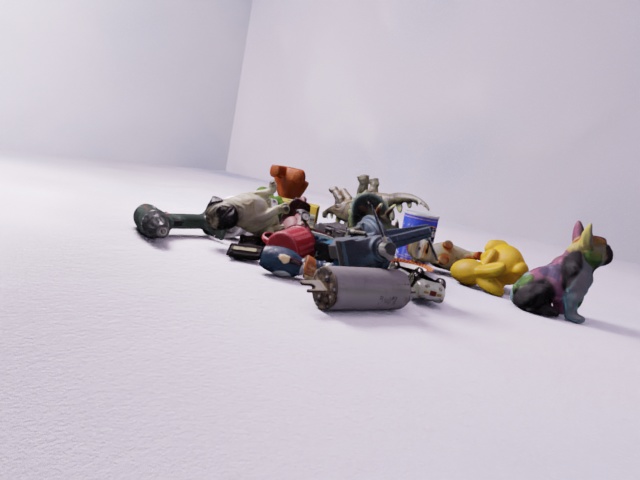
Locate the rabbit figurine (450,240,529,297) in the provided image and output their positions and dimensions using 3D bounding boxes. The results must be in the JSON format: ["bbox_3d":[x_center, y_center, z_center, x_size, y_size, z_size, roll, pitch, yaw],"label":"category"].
[{"bbox_3d":[0.420,0.083,1.347,0.173,0.121,0.162,-4,20,-5],"label":"rabbit figurine"}]

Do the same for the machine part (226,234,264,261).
[{"bbox_3d":[-0.166,0.019,1.202,0.084,0.039,0.139,1,12,-6],"label":"machine part"}]

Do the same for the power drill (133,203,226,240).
[{"bbox_3d":[-0.327,-0.036,1.265,0.207,0.085,0.232,-6,15,-36],"label":"power drill"}]

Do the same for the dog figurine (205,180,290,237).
[{"bbox_3d":[-0.187,-0.049,1.290,0.190,0.172,0.121,-17,50,-24],"label":"dog figurine"}]

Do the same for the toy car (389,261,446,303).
[{"bbox_3d":[0.201,0.088,1.138,0.073,0.056,0.202,14,5,-13],"label":"toy car"}]

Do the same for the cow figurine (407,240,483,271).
[{"bbox_3d":[0.327,0.041,1.458,0.195,0.085,0.127,17,-11,-10],"label":"cow figurine"}]

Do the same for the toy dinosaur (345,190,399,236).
[{"bbox_3d":[0.123,-0.042,1.434,0.131,0.192,0.405,12,10,-2],"label":"toy dinosaur"}]

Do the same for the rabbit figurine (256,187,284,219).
[{"bbox_3d":[-0.111,-0.069,1.586,0.170,0.121,0.159,23,3,-41],"label":"rabbit figurine"}]

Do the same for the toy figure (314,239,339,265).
[{"bbox_3d":[0.063,0.039,1.216,0.089,0.082,0.180,31,14,34],"label":"toy figure"}]

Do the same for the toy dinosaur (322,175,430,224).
[{"bbox_3d":[0.161,-0.111,1.783,0.105,0.198,0.472,-2,-9,-41],"label":"toy dinosaur"}]

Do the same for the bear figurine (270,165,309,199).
[{"bbox_3d":[-0.113,-0.144,1.772,0.120,0.195,0.132,17,8,10],"label":"bear figurine"}]

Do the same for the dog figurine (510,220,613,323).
[{"bbox_3d":[0.539,0.060,1.194,0.192,0.219,0.108,12,6,6],"label":"dog figurine"}]

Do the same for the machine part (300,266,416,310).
[{"bbox_3d":[0.074,0.086,0.939,0.243,0.079,0.079,6,10,-34],"label":"machine part"}]

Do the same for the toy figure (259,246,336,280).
[{"bbox_3d":[-0.043,0.052,1.079,0.154,0.057,0.064,16,15,0],"label":"toy figure"}]

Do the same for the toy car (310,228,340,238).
[{"bbox_3d":[-0.003,-0.004,1.487,0.089,0.053,0.202,19,3,-12],"label":"toy car"}]

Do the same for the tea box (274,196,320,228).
[{"bbox_3d":[-0.093,-0.078,1.701,0.170,0.098,0.068,13,10,6],"label":"tea box"}]

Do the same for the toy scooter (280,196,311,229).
[{"bbox_3d":[-0.062,-0.050,1.423,0.075,0.135,0.184,29,3,-18],"label":"toy scooter"}]

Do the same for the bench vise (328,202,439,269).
[{"bbox_3d":[0.130,0.003,1.065,0.241,0.129,0.223,-13,-8,-23],"label":"bench vise"}]

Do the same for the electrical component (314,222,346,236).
[{"bbox_3d":[0.050,-0.019,1.632,0.134,0.058,0.115,15,8,26],"label":"electrical component"}]

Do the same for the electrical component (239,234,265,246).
[{"bbox_3d":[-0.156,0.001,1.372,0.094,0.021,0.063,12,9,13],"label":"electrical component"}]
